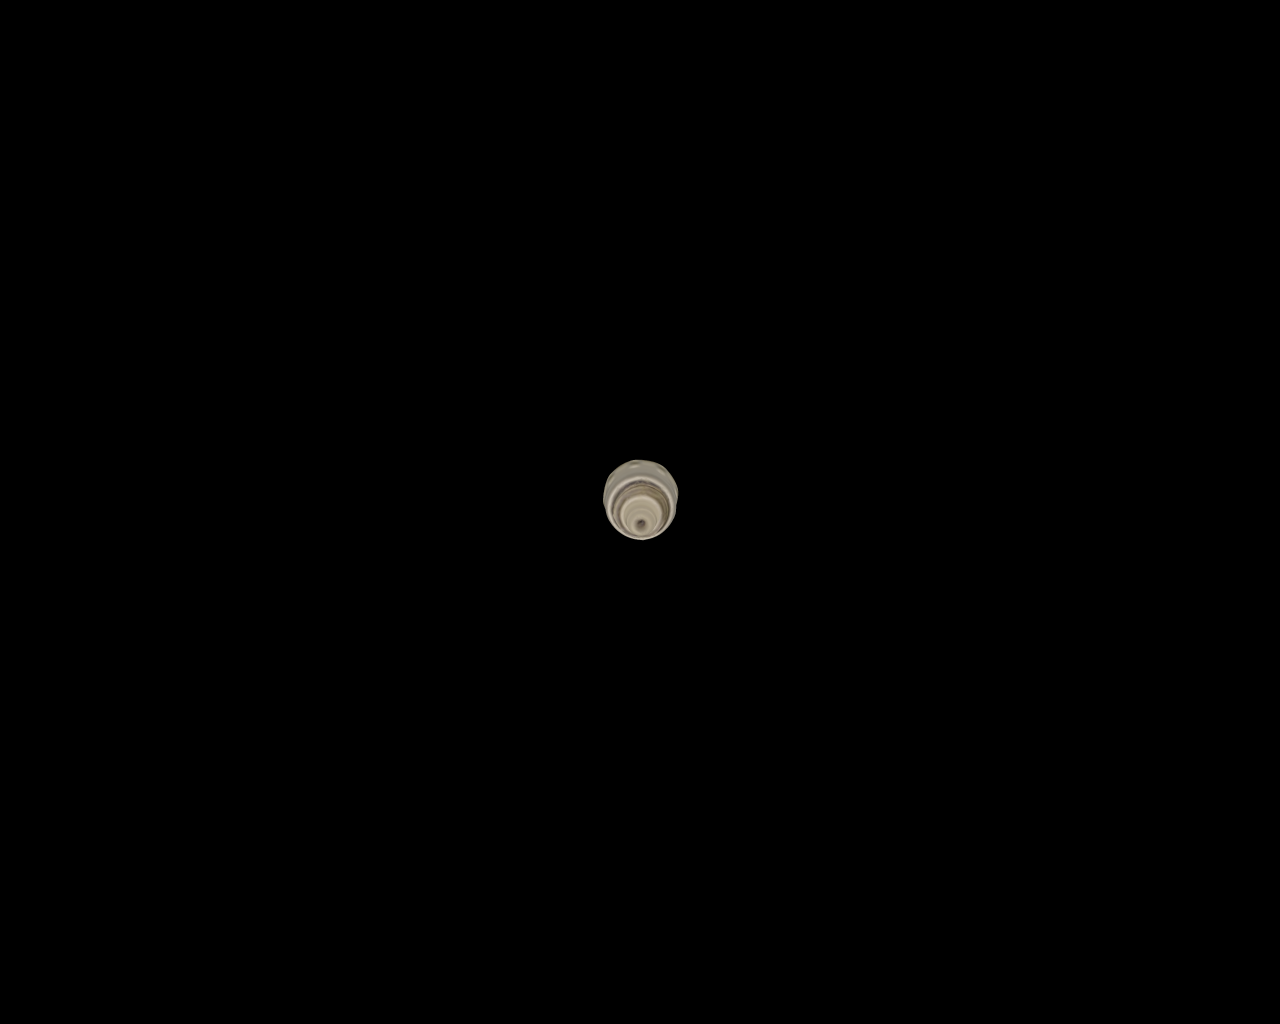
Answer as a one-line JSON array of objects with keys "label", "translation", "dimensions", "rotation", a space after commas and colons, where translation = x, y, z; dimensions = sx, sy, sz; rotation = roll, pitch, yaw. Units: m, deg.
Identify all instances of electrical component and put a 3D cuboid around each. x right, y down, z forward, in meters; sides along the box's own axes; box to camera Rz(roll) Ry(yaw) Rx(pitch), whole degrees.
[{"label": "electrical component", "translation": [0.001, -0.003, 0.650], "dimensions": [0.048, 0.048, 0.062], "rotation": [0, 19, 0]}]
